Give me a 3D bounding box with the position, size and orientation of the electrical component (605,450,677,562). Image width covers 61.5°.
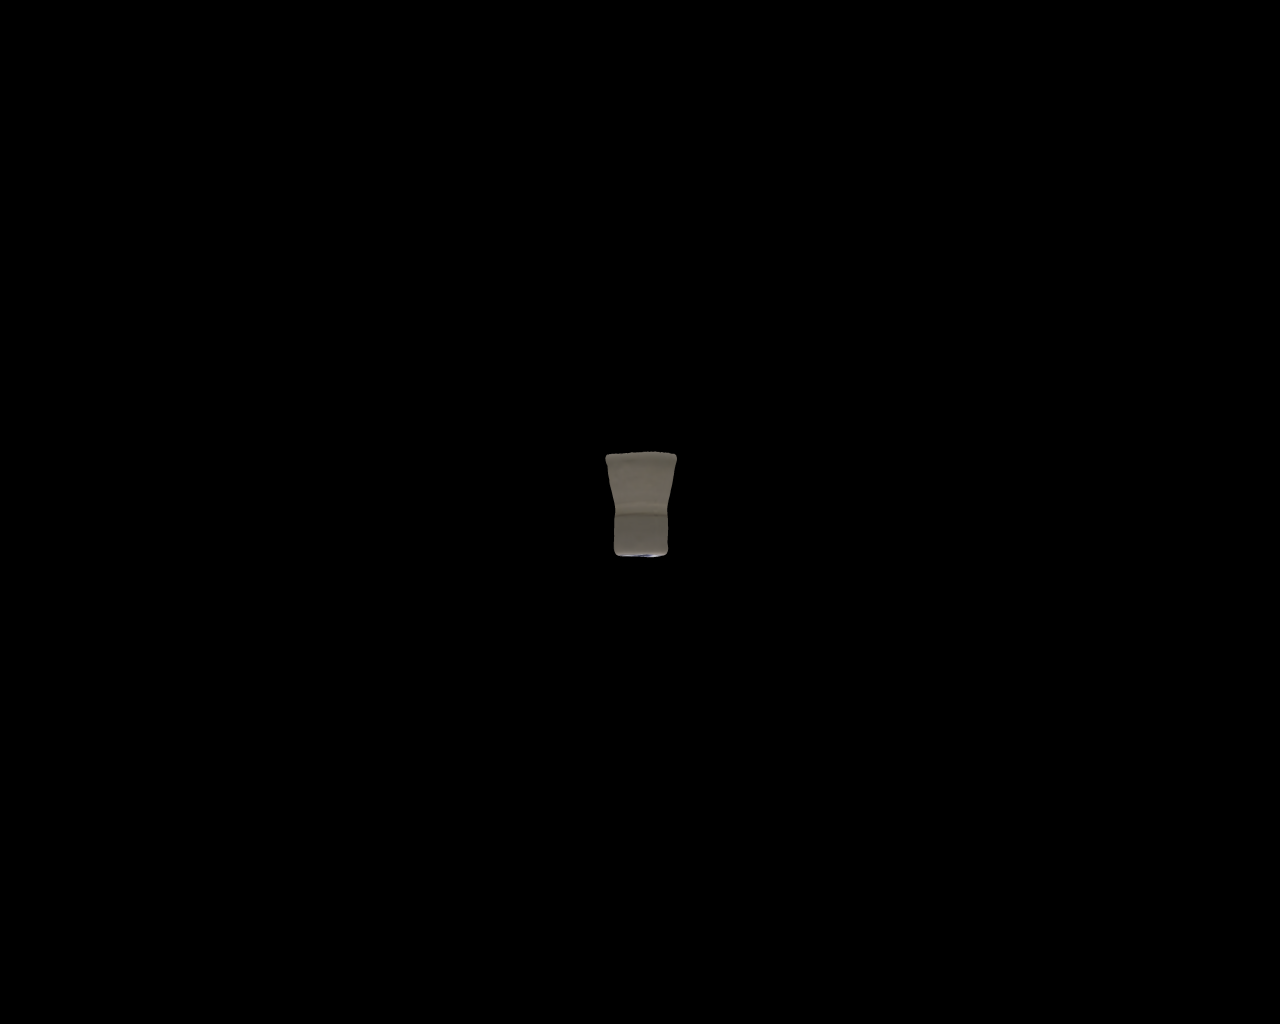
[{"bbox_3d":[0.001,-0.003,0.650,0.044,0.065,0.044,0,-5,0],"label":"electrical component"}]
